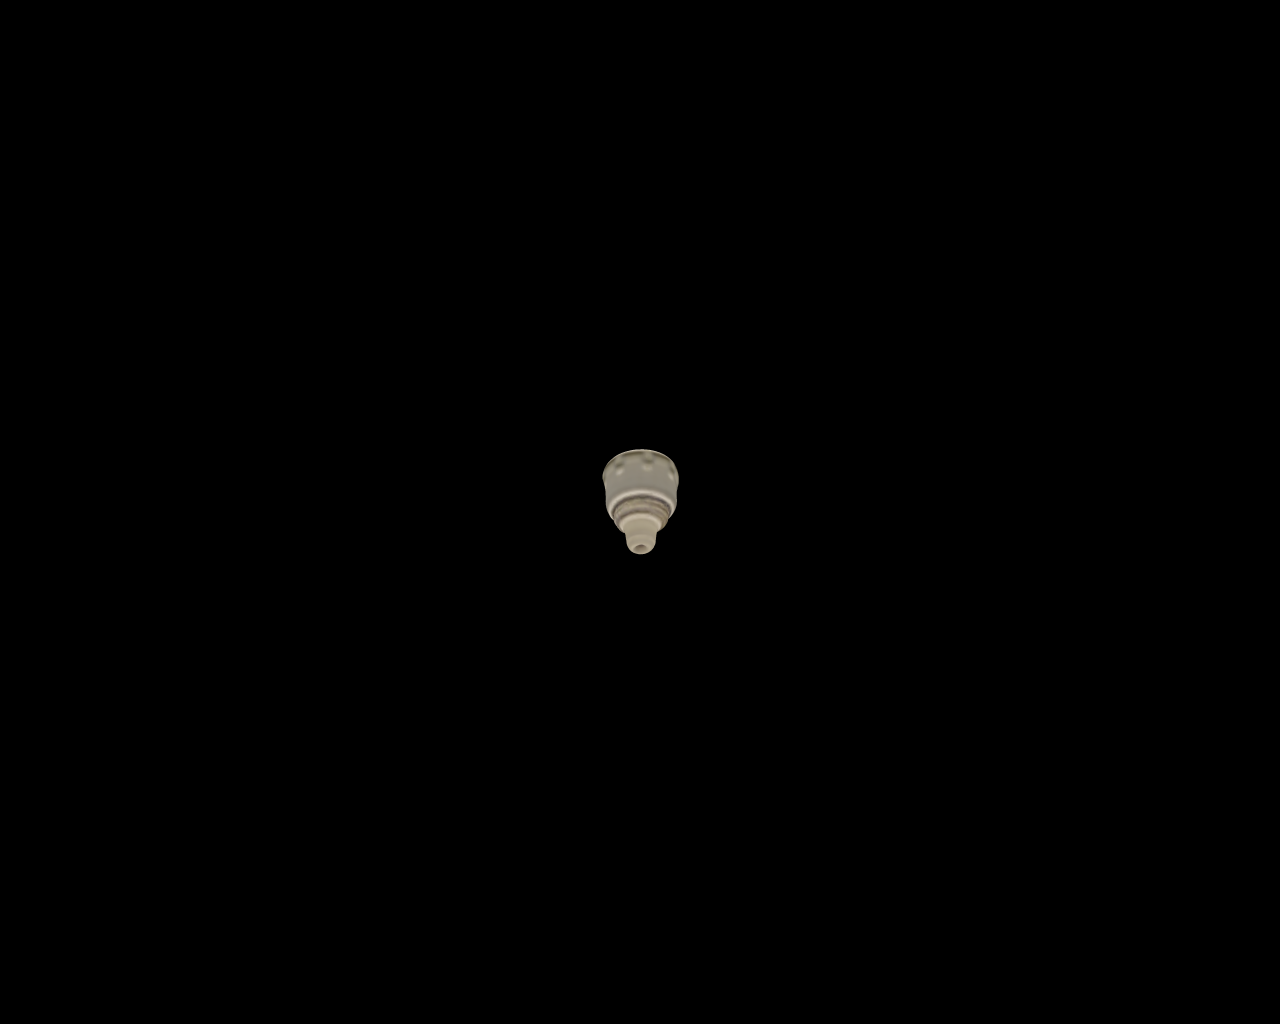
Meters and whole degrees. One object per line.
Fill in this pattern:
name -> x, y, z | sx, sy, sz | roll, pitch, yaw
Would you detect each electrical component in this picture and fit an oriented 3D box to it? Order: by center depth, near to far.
electrical component -> 0.001, -0.003, 0.650 | 0.048, 0.062, 0.048 | 0, -34, 0
